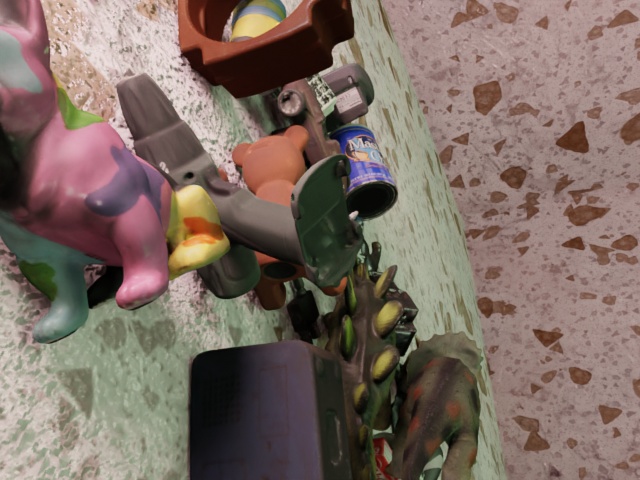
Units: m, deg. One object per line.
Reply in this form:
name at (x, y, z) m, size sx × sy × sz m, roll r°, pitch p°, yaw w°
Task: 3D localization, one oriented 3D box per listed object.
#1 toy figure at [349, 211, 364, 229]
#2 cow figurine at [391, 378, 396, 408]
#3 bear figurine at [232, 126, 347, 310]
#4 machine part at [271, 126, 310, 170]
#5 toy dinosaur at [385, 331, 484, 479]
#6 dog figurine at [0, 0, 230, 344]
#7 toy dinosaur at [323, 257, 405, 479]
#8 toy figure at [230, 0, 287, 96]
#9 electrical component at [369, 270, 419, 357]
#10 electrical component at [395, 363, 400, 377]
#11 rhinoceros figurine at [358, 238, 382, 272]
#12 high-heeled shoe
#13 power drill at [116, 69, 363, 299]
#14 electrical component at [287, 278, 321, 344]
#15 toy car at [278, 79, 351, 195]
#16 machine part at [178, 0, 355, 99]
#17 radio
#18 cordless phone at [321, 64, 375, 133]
toy figure at (0.000, -0.003, 0.751) m, size 0.154 × 0.064 × 0.058 m, roll -28°, pitch 70°, yaw -39°
cow figurine at (0.080, 0.255, 0.857) m, size 0.167 × 0.068 × 0.098 m, roll -21°, pitch 101°, yaw -69°
bear figurine at (-0.046, -0.032, 0.657) m, size 0.131 × 0.120 × 0.196 m, roll 56°, pitch 22°, yaw -49°
machine part at (-0.026, -0.090, 0.833) m, size 0.179 × 0.056 × 0.179 m, roll -16°, pitch 90°, yaw -72°
toy dinosaur at (0.161, 0.218, 0.716) m, size 0.404 × 0.131 × 0.192 m, roll 35°, pitch 59°, yaw -77°
dog figurine at (-0.166, -0.057, 0.368) m, size 0.219 × 0.109 × 0.191 m, roll 69°, pitch 22°, yaw -9°
toy dinosaur at (0.050, 0.151, 0.683) m, size 0.472 × 0.105 × 0.198 m, roll -94°, pitch -174°, yaw -49°
toy figure at (-0.091, -0.288, 0.761) m, size 0.082 × 0.089 × 0.180 m, roll 140°, pitch -49°, yaw -63°
electrical component at (0.104, 0.132, 0.884) m, size 0.134 × 0.058 × 0.114 m, roll -119°, pitch -138°, yaw -57°
electrical component at (0.122, 0.247, 0.995) m, size 0.102 × 0.045 × 0.078 m, roll 44°, pitch 34°, yaw -54°
rhinoceros figurine at (0.067, 0.051, 0.967) m, size 0.112 × 0.073 × 0.190 m, roll -52°, pitch 127°, yaw -53°
high-heeled shoe at (0.165, 0.345, 0.997) m, size 0.249 × 0.086 × 0.145 m, roll -72°, pitch 139°, yaw -64°
power drill at (-0.074, -0.039, 0.471) m, size 0.086 × 0.208 × 0.231 m, roll -49°, pitch 134°, yaw -44°
electrical component at (-0.024, 0.100, 0.749) m, size 0.063 × 0.021 × 0.094 m, roll -33°, pitch 107°, yaw -69°
toy car at (0.000, -0.139, 0.781) m, size 0.202 × 0.053 × 0.089 m, roll 66°, pitch 16°, yaw -12°
machine part at (-0.066, -0.285, 0.650) m, size 0.087 × 0.202 × 0.201 m, roll 40°, pitch 39°, yaw -61°
radio at (-0.042, 0.206, 0.466) m, size 0.073 × 0.131 × 0.229 m, roll 36°, pitch 43°, yaw -58°
cordless phone at (0.030, -0.255, 0.972) m, size 0.088 × 0.147 × 0.184 m, roll 62°, pitch 17°, yaw -13°
